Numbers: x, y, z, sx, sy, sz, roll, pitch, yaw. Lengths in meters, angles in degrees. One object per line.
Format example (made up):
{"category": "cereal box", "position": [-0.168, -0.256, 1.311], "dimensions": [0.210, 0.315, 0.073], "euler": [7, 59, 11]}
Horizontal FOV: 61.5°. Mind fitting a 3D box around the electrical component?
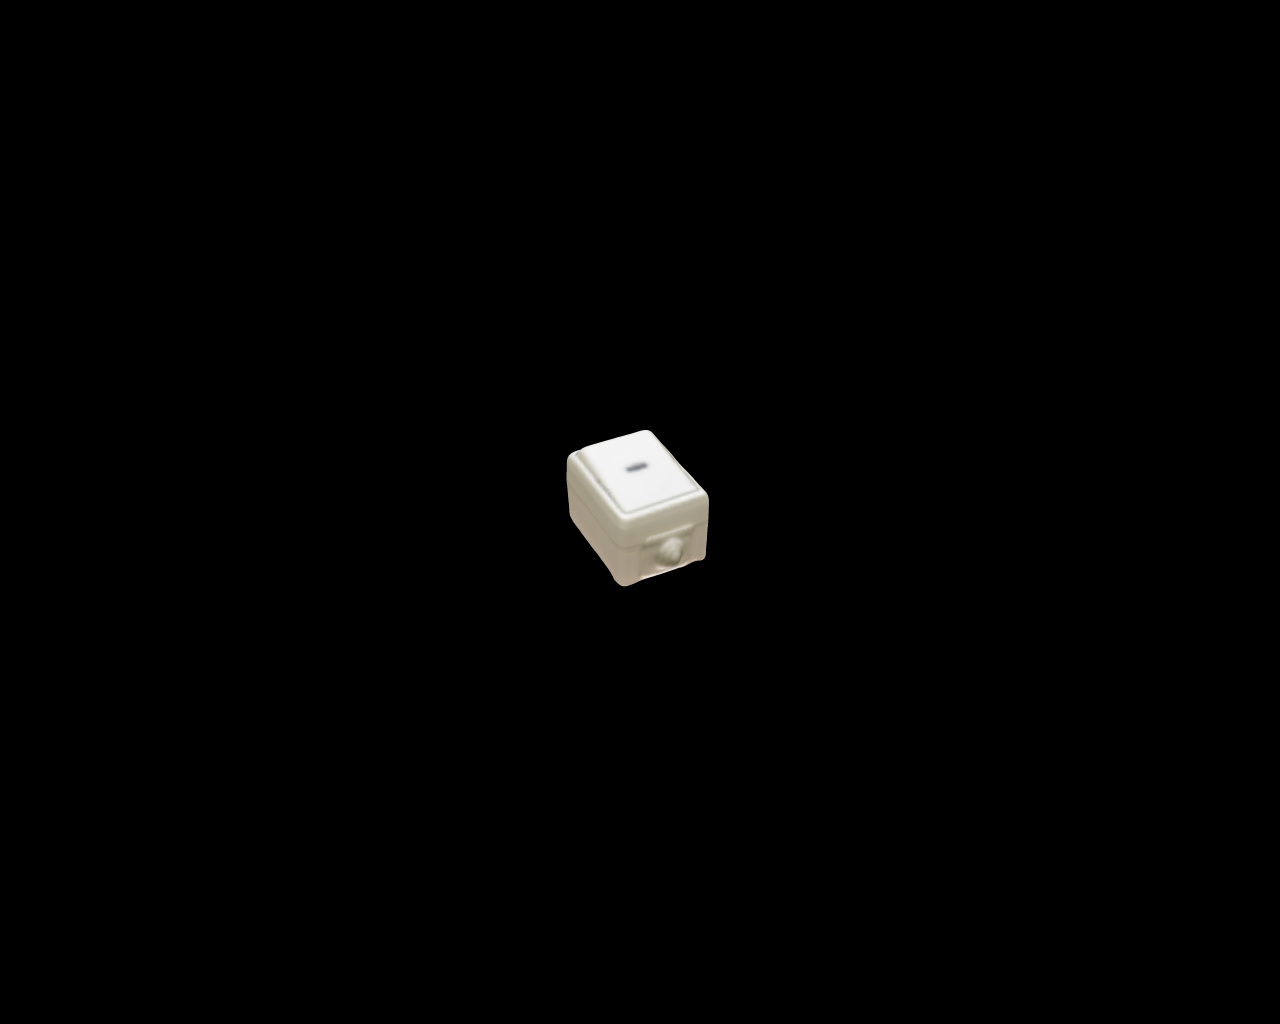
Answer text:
{"category": "electrical component", "position": [0.001, -0.003, 0.650], "dimensions": [0.062, 0.061, 0.096], "euler": [-17, 41, -21]}
